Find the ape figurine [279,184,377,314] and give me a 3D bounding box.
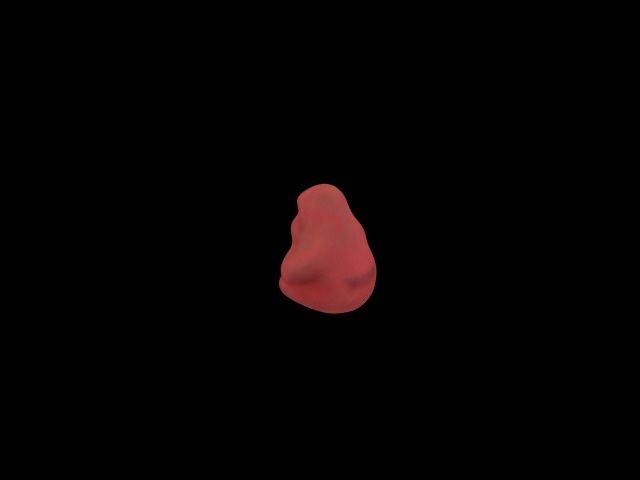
[{"bbox_3d":[0.004,0.001,0.400,0.078,0.092,0.075,-27,44,-33],"label":"ape figurine"}]
